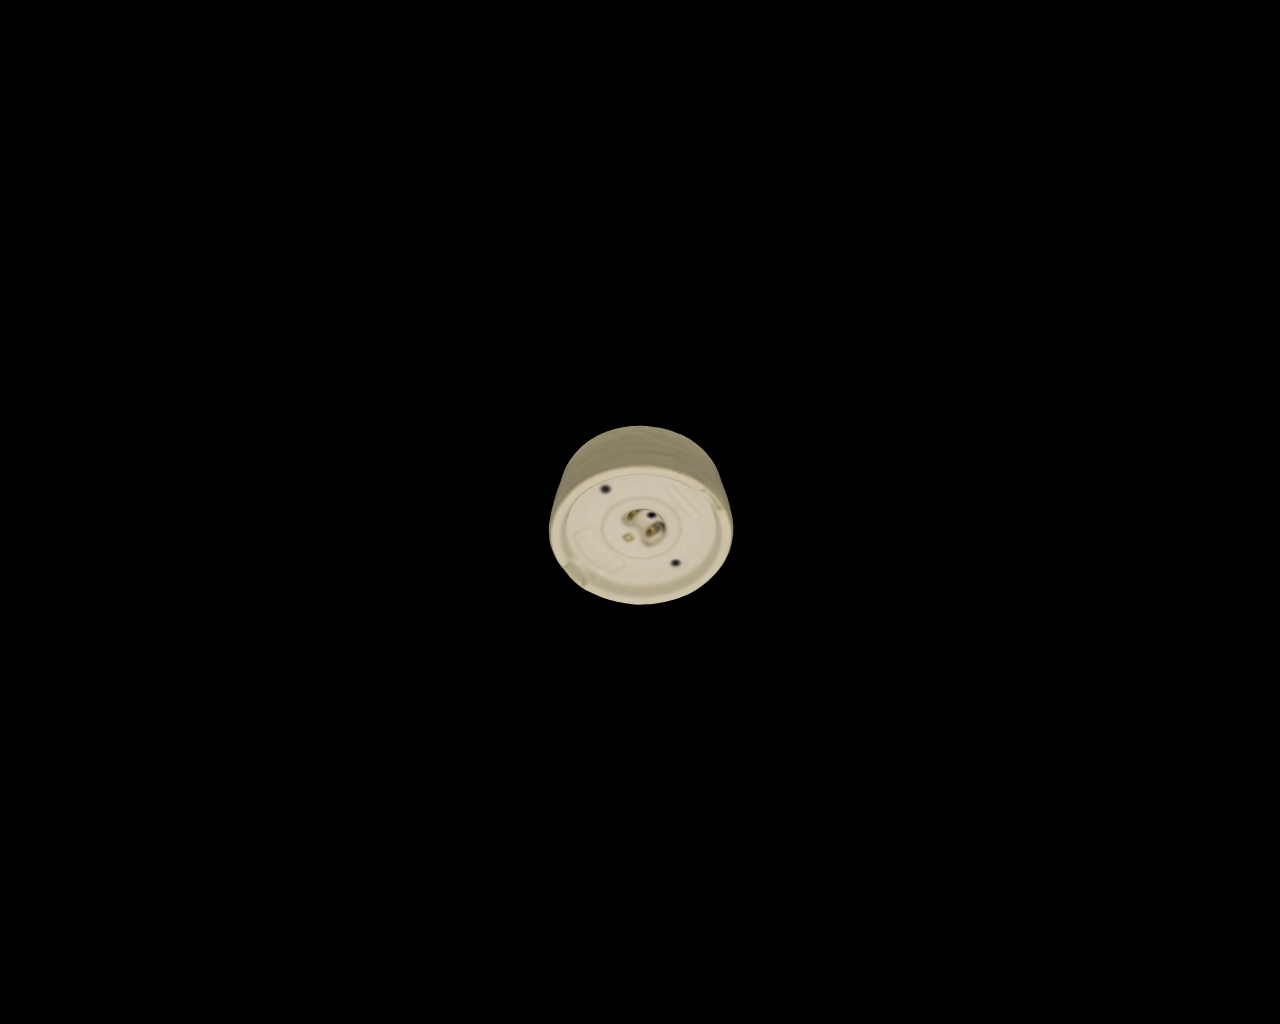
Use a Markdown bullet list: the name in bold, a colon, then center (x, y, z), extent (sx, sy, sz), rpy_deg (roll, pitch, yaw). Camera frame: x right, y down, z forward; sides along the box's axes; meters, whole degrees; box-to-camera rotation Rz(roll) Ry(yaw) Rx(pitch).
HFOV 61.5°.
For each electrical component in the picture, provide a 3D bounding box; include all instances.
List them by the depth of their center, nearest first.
- **electrical component**: center (0.001, -0.003, 0.650), extent (0.108, 0.108, 0.060), rpy_deg (0, 39, 0)
